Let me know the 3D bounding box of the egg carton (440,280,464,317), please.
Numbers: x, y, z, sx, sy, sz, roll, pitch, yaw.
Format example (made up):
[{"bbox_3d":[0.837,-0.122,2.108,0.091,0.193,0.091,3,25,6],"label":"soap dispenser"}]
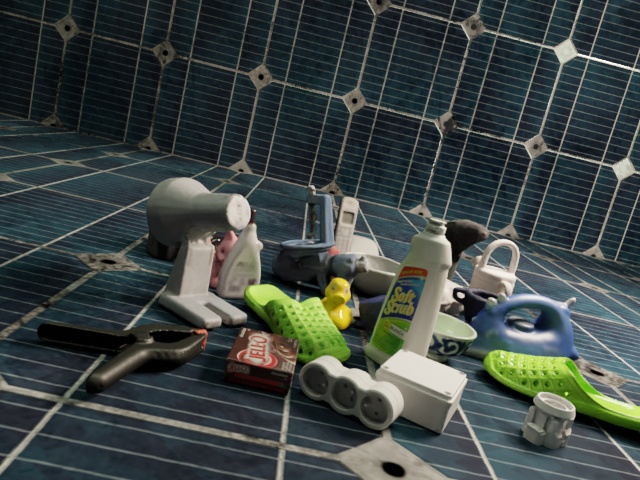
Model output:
[{"bbox_3d":[0.266,0.124,1.343,0.107,0.069,0.149,6,14,-33],"label":"egg carton"}]

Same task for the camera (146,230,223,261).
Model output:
[{"bbox_3d":[-0.274,-0.004,1.230,0.136,0.101,0.144,22,14,36],"label":"camera"}]

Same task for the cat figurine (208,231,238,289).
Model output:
[{"bbox_3d":[-0.189,0.030,1.123,0.127,0.118,0.067,22,14,35],"label":"cat figurine"}]

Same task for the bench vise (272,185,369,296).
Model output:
[{"bbox_3d":[0.012,0.002,1.243,0.207,0.220,0.121,14,11,0],"label":"bench vise"}]

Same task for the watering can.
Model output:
[{"bbox_3d":[0.409,0.089,1.367,0.101,0.194,0.172,6,14,-34],"label":"watering can"}]

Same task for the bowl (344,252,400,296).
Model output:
[{"bbox_3d":[0.126,0.086,1.342,0.167,0.075,0.167,14,11,-2],"label":"bowl"}]

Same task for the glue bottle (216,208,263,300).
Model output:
[{"bbox_3d":[-0.140,0.025,1.065,0.078,0.173,0.037,7,13,-31],"label":"glue bottle"}]

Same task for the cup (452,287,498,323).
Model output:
[{"bbox_3d":[0.324,0.155,1.199,0.117,0.095,0.092,19,13,26],"label":"cup"}]

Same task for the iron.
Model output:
[{"bbox_3d":[0.383,0.163,1.111,0.259,0.141,0.118,10,12,-19],"label":"iron"}]

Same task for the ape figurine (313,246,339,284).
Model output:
[{"bbox_3d":[0.020,0.057,1.313,0.076,0.092,0.077,8,13,-28],"label":"ape figurine"}]

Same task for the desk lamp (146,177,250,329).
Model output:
[{"bbox_3d":[-0.198,0.012,0.956,0.202,0.213,0.118,22,14,35],"label":"desk lamp"}]

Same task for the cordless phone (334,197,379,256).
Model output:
[{"bbox_3d":[0.095,-0.013,1.505,0.148,0.185,0.094,9,12,-23],"label":"cordless phone"}]

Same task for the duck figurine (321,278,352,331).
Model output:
[{"bbox_3d":[0.030,0.112,1.073,0.077,0.086,0.104,13,11,-4],"label":"duck figurine"}]

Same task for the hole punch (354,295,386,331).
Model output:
[{"bbox_3d":[0.130,0.130,1.092,0.100,0.091,0.109,20,13,29],"label":"hole punch"}]

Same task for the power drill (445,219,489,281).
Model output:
[{"bbox_3d":[0.351,0.043,1.484,0.076,0.208,0.229,11,12,-14],"label":"power drill"}]
